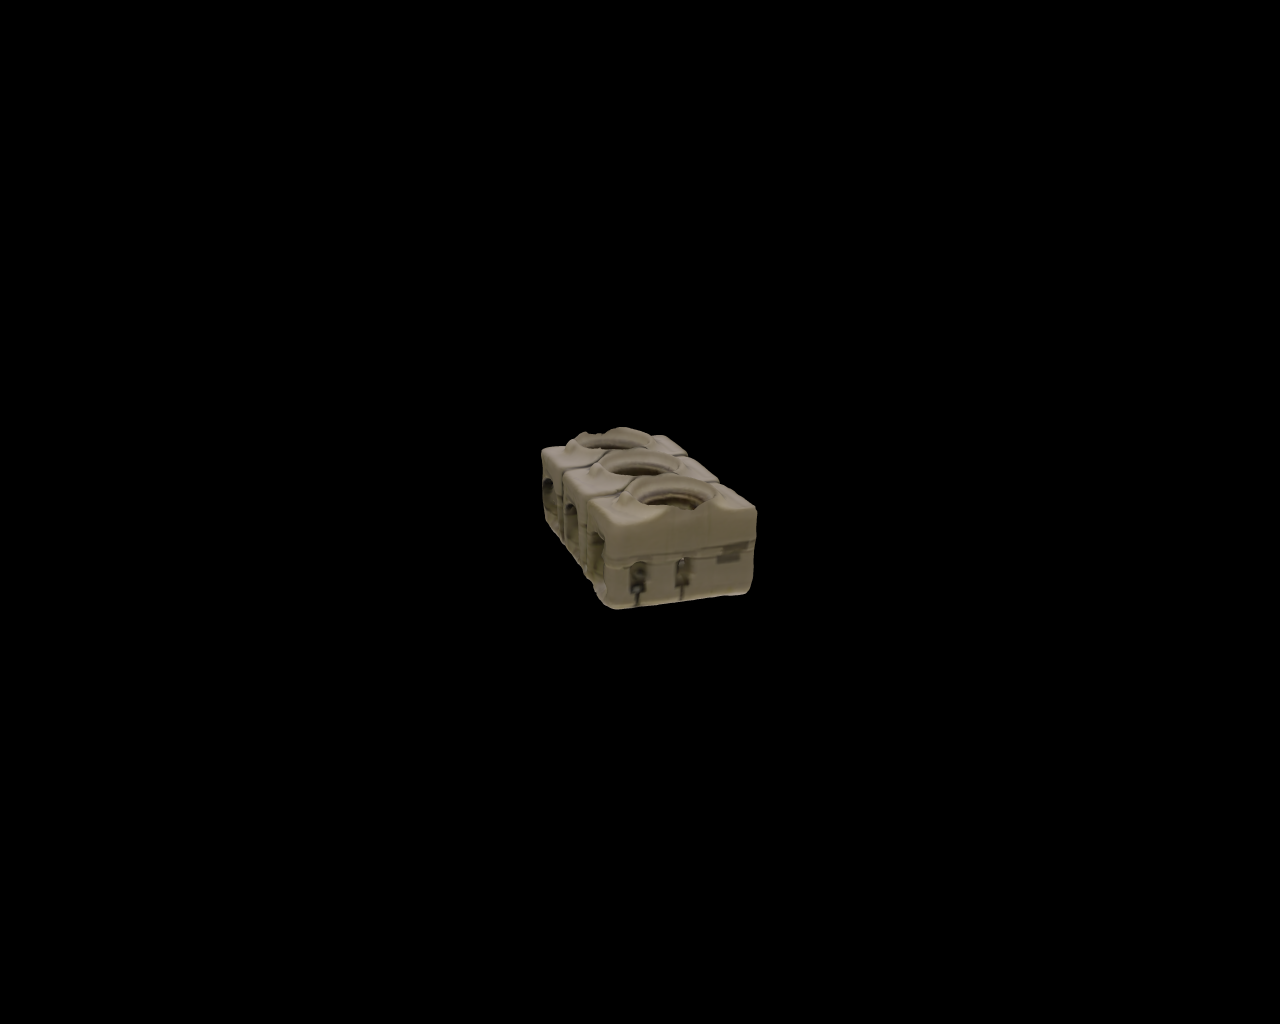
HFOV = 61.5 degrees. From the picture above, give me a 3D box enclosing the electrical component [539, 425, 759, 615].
[{"bbox_3d":[0.001,-0.003,0.650,0.090,0.061,0.150,-7,22,-18],"label":"electrical component"}]
